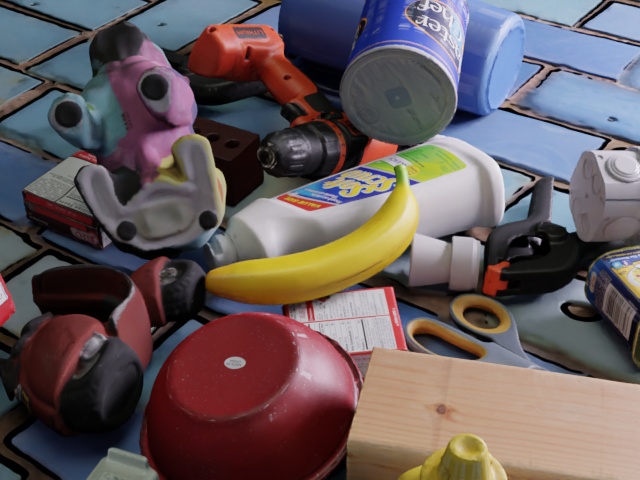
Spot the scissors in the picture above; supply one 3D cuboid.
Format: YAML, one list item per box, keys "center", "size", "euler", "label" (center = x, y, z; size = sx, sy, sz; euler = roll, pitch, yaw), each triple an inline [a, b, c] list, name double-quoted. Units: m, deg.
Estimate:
- center: [0.162, 0.090, 0.797]
  size: [0.202, 0.016, 0.096]
  euler: [18, 40, 23]
  label: "scissors"

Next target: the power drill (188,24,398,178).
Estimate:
- center: [-0.037, -0.126, 0.990]
  size: [0.188, 0.057, 0.184]
  euler: [46, 30, 22]
  label: "power drill"

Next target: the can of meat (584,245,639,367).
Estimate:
- center: [0.267, 0.045, 0.822]
  size: [0.102, 0.057, 0.084]
  euler: [-10, 35, -13]
  label: "can of meat"

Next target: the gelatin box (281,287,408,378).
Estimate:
- center: [0.018, 0.073, 0.810]
  size: [0.089, 0.030, 0.073]
  euler: [-5, 37, -3]
  label: "gelatin box"

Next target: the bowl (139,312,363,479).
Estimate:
- center: [-0.052, 0.101, 0.722]
  size: [0.162, 0.055, 0.162]
  euler: [-9, 42, 8]
  label: "bowl"

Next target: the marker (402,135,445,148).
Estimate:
- center: [0.065, -0.106, 1.061]
  size: [0.121, 0.020, 0.020]
  euler: [13, 39, 19]
  label: "marker"

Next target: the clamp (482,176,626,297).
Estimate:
- center: [0.202, 0.006, 0.893]
  size: [0.120, 0.039, 0.171]
  euler: [20, 40, 30]
  label: "clamp"

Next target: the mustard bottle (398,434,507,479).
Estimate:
- center: [0.066, 0.170, 0.540]
  size: [0.058, 0.192, 0.096]
  euler: [-9, 38, -12]
  label: "mustard bottle"

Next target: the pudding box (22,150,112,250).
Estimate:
- center: [-0.198, -0.045, 0.967]
  size: [0.090, 0.039, 0.113]
  euler: [21, 44, 24]
  label: "pudding box"

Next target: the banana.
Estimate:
- center: [0.008, 0.010, 0.832]
  size: [0.197, 0.037, 0.070]
  euler: [-29, 52, -22]
  label: "banana"

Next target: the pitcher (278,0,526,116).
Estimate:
- center: [0.081, -0.207, 1.123]
  size: [0.243, 0.149, 0.144]
  euler: [23, 27, 23]
  label: "pitcher"

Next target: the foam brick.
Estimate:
- center: [-0.099, -0.074, 0.993]
  size: [0.078, 0.051, 0.052]
  euler: [18, 40, 24]
  label: "foam brick"

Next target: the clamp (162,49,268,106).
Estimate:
- center: [-0.142, -0.165, 1.122]
  size: [0.210, 0.036, 0.164]
  euler: [3, 38, 17]
  label: "clamp"

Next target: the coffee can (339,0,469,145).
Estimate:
- center: [0.079, -0.169, 0.972]
  size: [0.103, 0.103, 0.140]
  euler: [6, 44, 9]
  label: "coffee can"

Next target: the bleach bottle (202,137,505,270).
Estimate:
- center: [0.025, -0.019, 0.906]
  size: [0.250, 0.068, 0.103]
  euler: [-18, 30, -20]
  label: "bleach bottle"

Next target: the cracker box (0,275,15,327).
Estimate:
- center: [-0.342, 0.085, 0.735]
  size: [0.164, 0.072, 0.213]
  euler: [4, 38, 30]
  label: "cracker box"

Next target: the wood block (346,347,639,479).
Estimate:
- center: [0.126, 0.140, 0.667]
  size: [0.206, 0.090, 0.090]
  euler: [8, 38, 11]
  label: "wood block"
